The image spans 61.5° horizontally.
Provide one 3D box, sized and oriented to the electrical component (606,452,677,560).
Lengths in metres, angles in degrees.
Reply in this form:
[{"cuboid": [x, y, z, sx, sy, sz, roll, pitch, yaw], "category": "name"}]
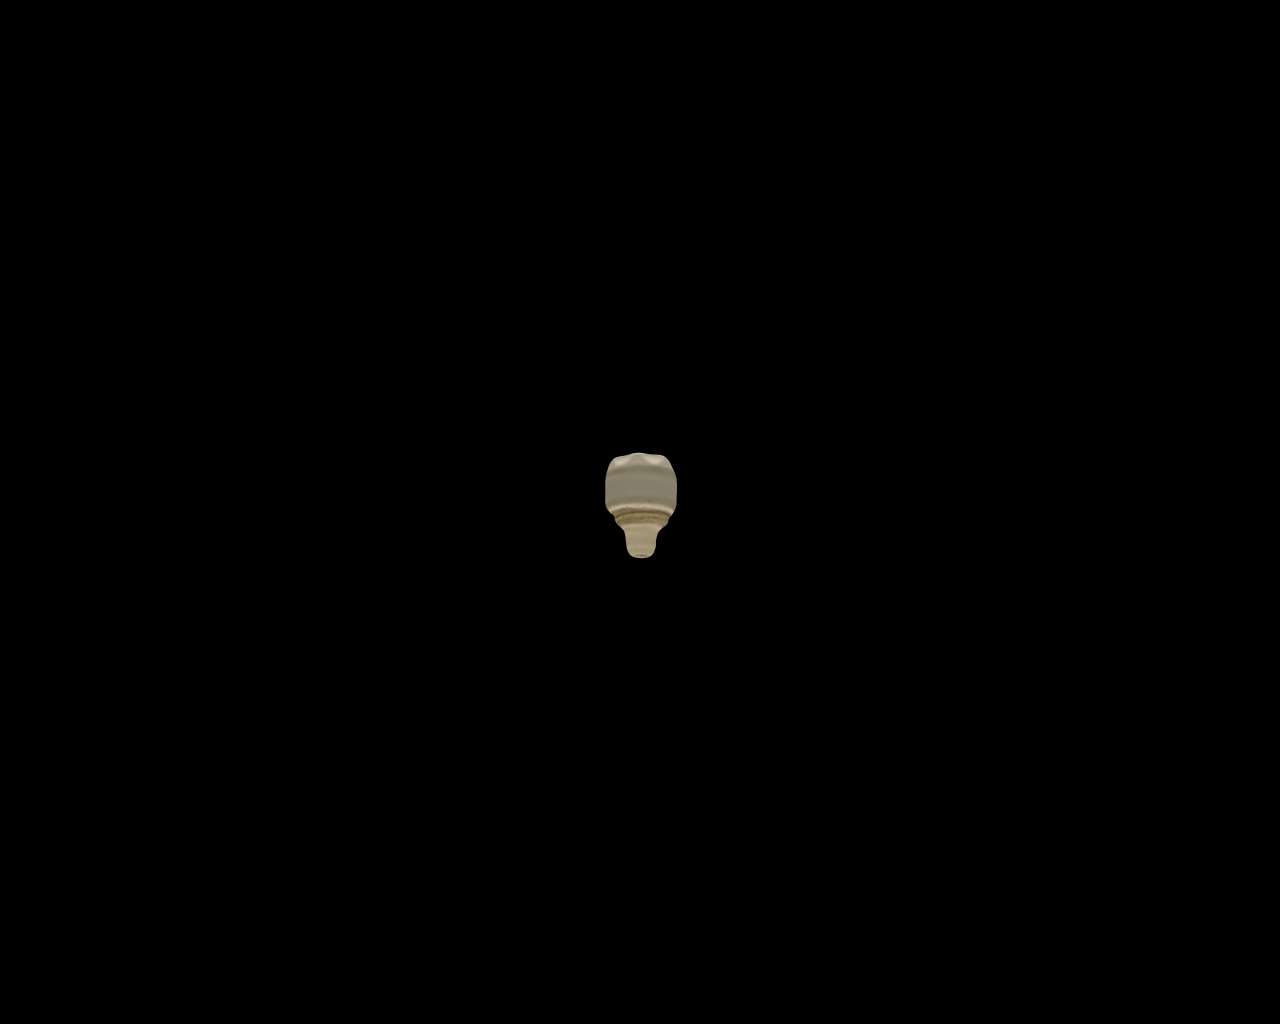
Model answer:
[{"cuboid": [0.001, -0.003, 0.650, 0.043, 0.062, 0.043, 0, -14, 0], "category": "electrical component"}]
